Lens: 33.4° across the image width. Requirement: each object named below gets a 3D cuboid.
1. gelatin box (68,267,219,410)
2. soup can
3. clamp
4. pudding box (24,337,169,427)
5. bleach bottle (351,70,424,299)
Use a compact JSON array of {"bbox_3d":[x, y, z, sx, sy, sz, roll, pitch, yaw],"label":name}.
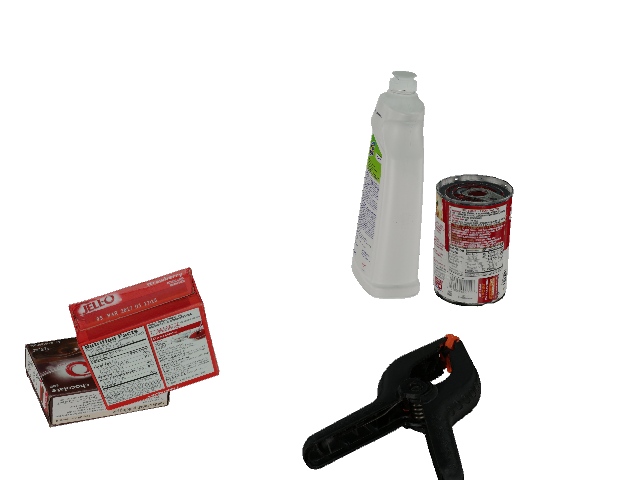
[{"bbox_3d":[-0.103,0.059,0.632,0.073,0.030,0.089,-18,-34,-10],"label":"gelatin box"},{"bbox_3d":[0.136,0.000,0.958,0.068,0.102,0.068,-1,24,0],"label":"soup can"},{"bbox_3d":[0.079,0.129,0.795,0.120,0.039,0.171,18,39,31],"label":"clamp"},{"bbox_3d":[-0.203,0.123,0.972,0.113,0.039,0.090,-9,28,-26],"label":"pudding box"},{"bbox_3d":[0.085,-0.066,1.224,0.068,0.251,0.103,-2,23,-17],"label":"bleach bottle"}]
